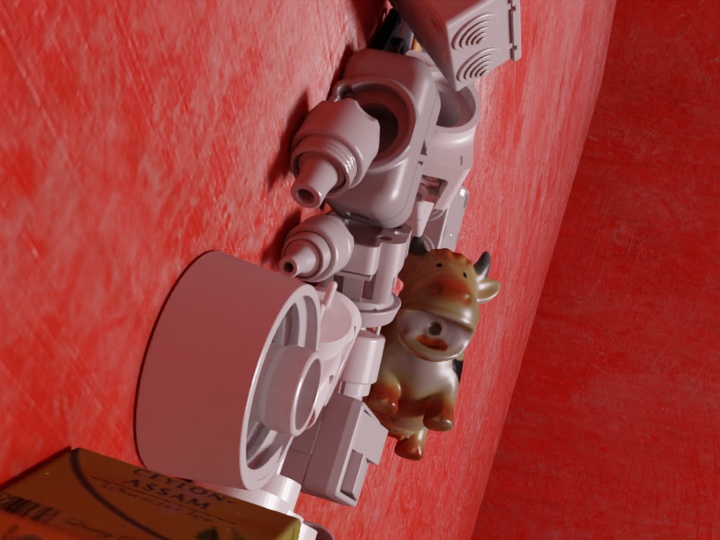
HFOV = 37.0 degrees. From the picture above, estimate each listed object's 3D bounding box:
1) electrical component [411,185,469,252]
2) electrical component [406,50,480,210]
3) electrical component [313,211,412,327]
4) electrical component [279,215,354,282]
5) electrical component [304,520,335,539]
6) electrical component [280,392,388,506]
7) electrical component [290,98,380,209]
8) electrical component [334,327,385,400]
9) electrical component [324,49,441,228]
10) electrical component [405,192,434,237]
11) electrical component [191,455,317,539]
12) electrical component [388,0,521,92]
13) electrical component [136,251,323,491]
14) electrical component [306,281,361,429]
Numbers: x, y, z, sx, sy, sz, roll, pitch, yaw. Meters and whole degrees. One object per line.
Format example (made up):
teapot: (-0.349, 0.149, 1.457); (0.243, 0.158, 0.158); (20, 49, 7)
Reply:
electrical component: (0.052, -0.033, 0.876); (0.100, 0.048, 0.099); (7, 97, -77)
electrical component: (0.046, -0.095, 0.711); (0.055, 0.050, 0.089); (117, -18, -56)
electrical component: (0.000, 0.000, 0.671); (0.078, 0.058, 0.057); (-62, 163, -70)
electrical component: (-0.028, -0.009, 0.598); (0.061, 0.035, 0.035); (-38, 140, -65)
electrical component: (-0.041, 0.208, 0.749); (0.066, 0.048, 0.055); (-59, 166, -50)
electrical component: (-0.020, 0.117, 0.703); (0.096, 0.061, 0.061); (63, 42, -71)
electrical component: (-0.017, -0.059, 0.571); (0.043, 0.043, 0.062); (90, 21, -47)
electrical component: (-0.008, 0.073, 0.753); (0.040, 0.040, 0.078); (-17, 120, -75)
electrical component: (0.010, -0.079, 0.640); (0.059, 0.054, 0.095); (44, 61, -75)
electrical component: (0.031, -0.052, 0.768); (0.076, 0.047, 0.065); (86, 22, -53)
electrical component: (-0.055, 0.129, 0.587); (0.138, 0.052, 0.073); (72, 34, -66)
electrical component: (0.051, -0.165, 0.639); (0.048, 0.099, 0.099); (-32, 161, -1)
electrical component: (-0.052, 0.050, 0.502); (0.108, 0.060, 0.108); (14, 90, -77)
electrical component: (-0.027, 0.039, 0.610); (0.079, 0.044, 0.077); (111, 4, -46)
